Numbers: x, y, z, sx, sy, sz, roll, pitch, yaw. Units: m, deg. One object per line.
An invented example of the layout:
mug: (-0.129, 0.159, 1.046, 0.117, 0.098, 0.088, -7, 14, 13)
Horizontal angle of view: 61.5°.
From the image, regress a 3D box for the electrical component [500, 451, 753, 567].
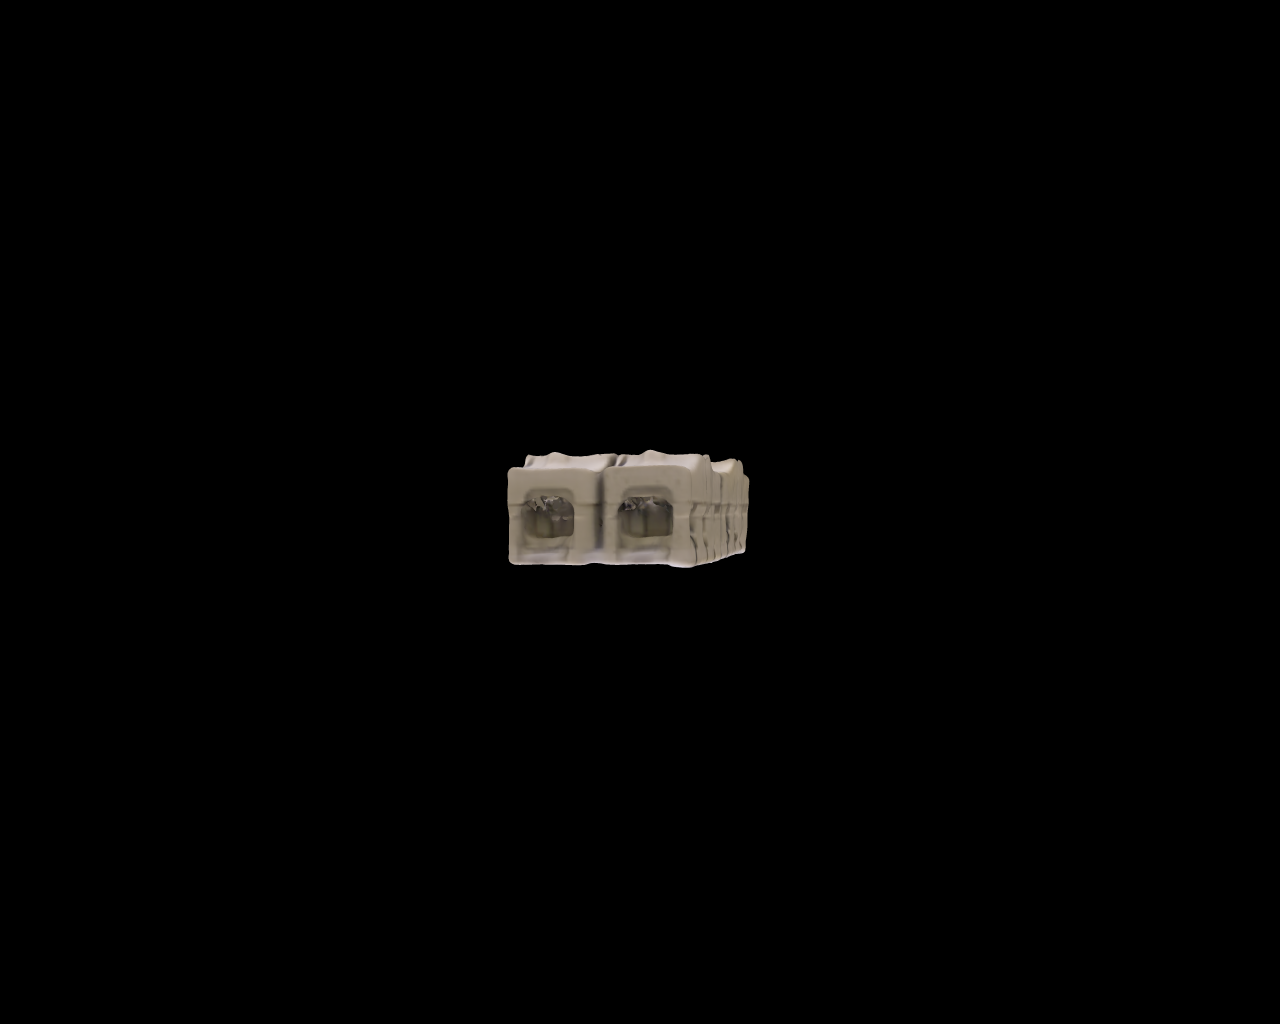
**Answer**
electrical component: (0.001, -0.003, 0.650, 0.105, 0.060, 0.186, 0, 0, 15)
